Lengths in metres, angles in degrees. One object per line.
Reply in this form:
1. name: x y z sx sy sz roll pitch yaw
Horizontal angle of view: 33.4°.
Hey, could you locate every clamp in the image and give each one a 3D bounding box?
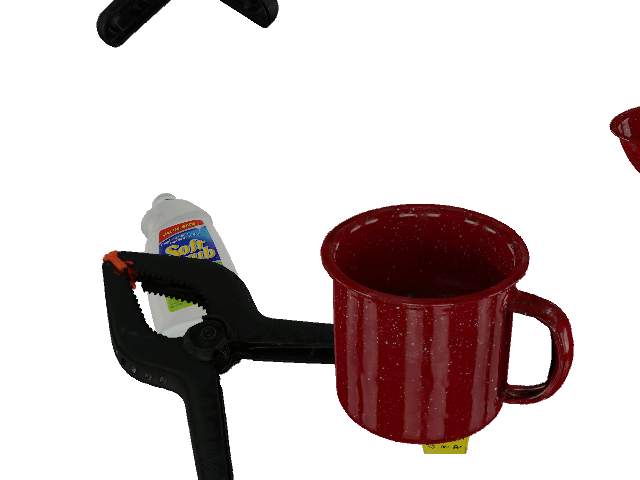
1. clamp: -0.056 0.064 0.670 0.164 0.036 0.210 -35 56 -20
2. clamp: -0.084 -0.192 0.757 0.120 0.039 0.171 3 45 3

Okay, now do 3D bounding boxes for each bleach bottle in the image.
1. bleach bottle: -0.145 0.030 1.116 0.102 0.068 0.251 -13 38 -14

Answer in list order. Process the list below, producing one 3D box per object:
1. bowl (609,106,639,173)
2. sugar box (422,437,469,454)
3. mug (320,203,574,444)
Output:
1. bowl: 0.346 -0.082 0.971 0.162 0.055 0.162 -5 22 2
2. sugar box: 0.114 0.093 0.935 0.048 0.176 0.093 0 33 -3
3. mug: 0.058 0.041 0.490 0.117 0.081 0.093 12 31 23
